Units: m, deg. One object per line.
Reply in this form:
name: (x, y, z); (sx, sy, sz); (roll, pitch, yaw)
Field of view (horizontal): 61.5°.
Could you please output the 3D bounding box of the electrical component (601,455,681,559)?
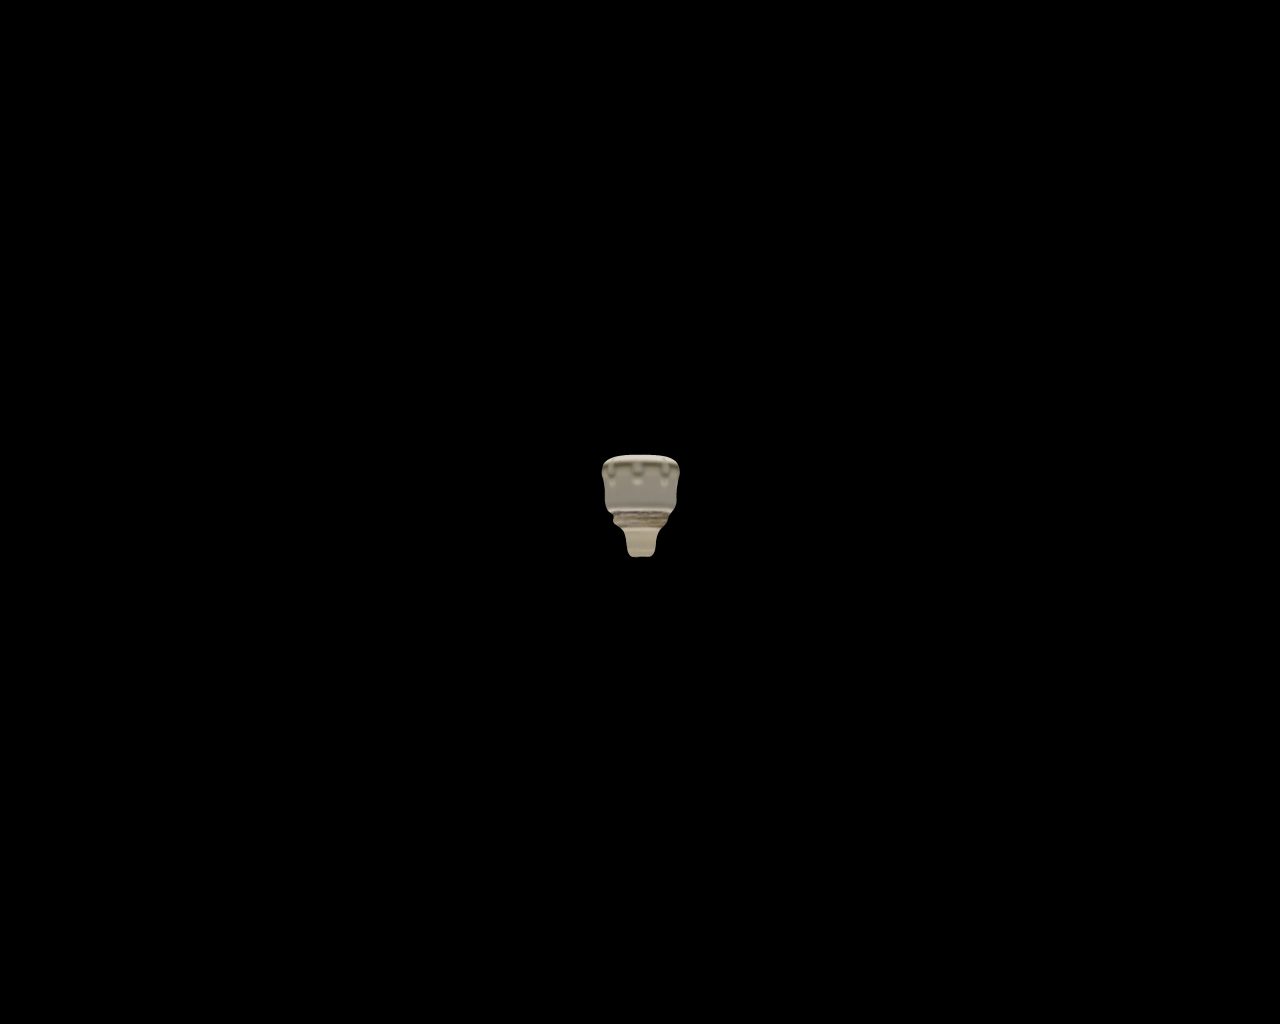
electrical component: (0.001, -0.003, 0.650); (0.048, 0.062, 0.048); (0, -3, 0)
